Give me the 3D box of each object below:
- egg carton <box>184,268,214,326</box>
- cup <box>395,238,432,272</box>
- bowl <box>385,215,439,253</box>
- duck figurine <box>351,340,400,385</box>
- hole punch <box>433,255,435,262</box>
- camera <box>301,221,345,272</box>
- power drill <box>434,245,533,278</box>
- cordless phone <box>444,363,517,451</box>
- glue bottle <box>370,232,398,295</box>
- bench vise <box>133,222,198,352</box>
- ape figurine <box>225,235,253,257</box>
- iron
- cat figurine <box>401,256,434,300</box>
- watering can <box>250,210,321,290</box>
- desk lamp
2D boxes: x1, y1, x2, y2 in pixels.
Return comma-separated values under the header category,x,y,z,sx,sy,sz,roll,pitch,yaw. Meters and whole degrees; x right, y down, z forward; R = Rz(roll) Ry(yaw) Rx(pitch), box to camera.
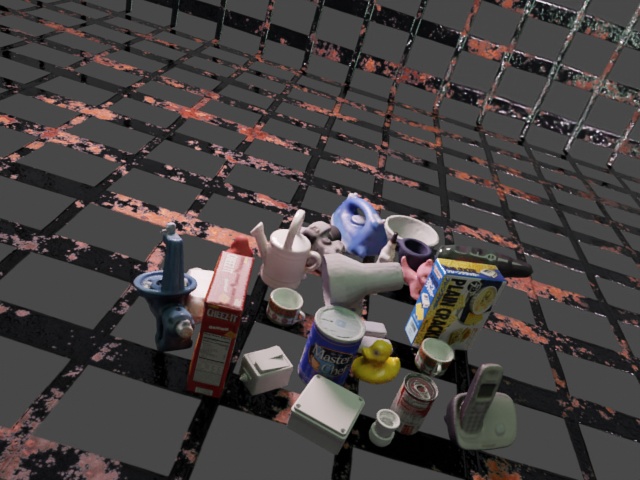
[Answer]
category,x,y,z,sx,sy,sz,roll,pitch,yaw
egg carton,-0.241,0.121,1.220,0.107,0.069,0.150,8,31,-17
cup,0.236,0.050,1.568,0.117,0.095,0.092,23,30,9
bowl,0.259,0.000,1.683,0.167,0.075,0.167,14,30,-8
duck figurine,0.124,0.247,1.193,0.105,0.086,0.077,6,32,-19
hole punch,0.356,0.092,1.568,0.101,0.091,0.108,-12,41,-41
camera,0.014,0.005,1.516,0.142,0.101,0.137,32,33,23
power drill,0.385,0.109,1.438,0.229,0.208,0.076,21,30,5
cordless phone,0.329,0.313,1.096,0.148,0.185,0.094,3,33,-23
glue bottle,0.164,0.054,1.444,0.037,0.173,0.078,24,31,11
bench vise,-0.274,0.090,1.103,0.206,0.220,0.122,37,35,29
ape figurine,-0.192,0.028,1.377,0.078,0.092,0.076,1,34,-27
iron,0.109,-0.057,1.630,0.119,0.141,0.257,-1,35,-29
cat figurine,0.261,0.089,1.495,0.127,0.118,0.067,29,32,18
watering can,-0.080,0.015,1.357,0.173,0.194,0.100,10,31,-14
desk lamp,0.082,0.132,1.233,0.203,0.213,0.117,8,31,-16
